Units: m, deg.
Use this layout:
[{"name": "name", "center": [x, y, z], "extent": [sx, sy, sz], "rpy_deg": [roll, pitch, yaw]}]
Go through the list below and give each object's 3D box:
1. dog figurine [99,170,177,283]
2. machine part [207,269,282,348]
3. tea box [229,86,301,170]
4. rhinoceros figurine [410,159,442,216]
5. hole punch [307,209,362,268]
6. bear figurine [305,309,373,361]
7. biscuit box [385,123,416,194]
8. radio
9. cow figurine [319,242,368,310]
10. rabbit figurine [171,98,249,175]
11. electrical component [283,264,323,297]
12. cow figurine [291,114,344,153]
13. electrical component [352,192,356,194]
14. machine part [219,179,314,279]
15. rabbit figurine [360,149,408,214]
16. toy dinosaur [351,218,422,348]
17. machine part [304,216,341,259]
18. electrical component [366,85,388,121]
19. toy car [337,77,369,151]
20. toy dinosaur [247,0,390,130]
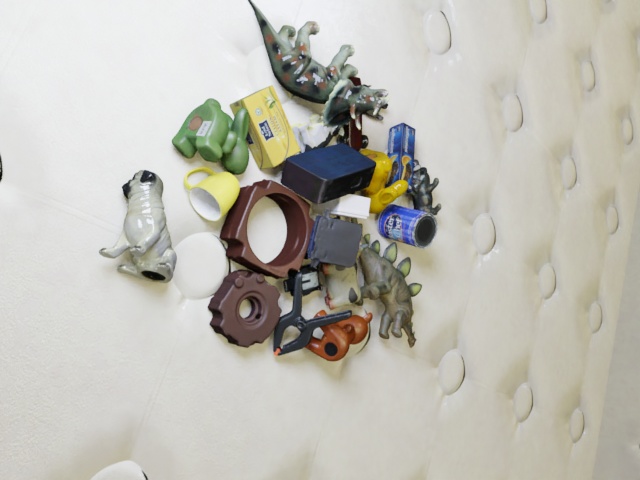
[{"name": "dog figurine", "center": [-0.334, -0.026, 1.081], "extent": [0.172, 0.121, 0.190], "rpy_deg": [73, 23, -57]}, {"name": "machine part", "center": [-0.169, 0.159, 1.238], "extent": [0.179, 0.056, 0.179], "rpy_deg": [-2, 93, -40]}, {"name": "tea box", "center": [-0.128, -0.263, 1.265], "extent": [0.098, 0.068, 0.169], "rpy_deg": [-40, 115, -34]}, {"name": "rhinoceros figurine", "center": [0.302, -0.153, 1.633], "extent": [0.112, 0.073, 0.190], "rpy_deg": [-22, 106, -27]}, {"name": "hole punch", "center": [0.029, 0.002, 1.299], "extent": [0.116, 0.092, 0.142], "rpy_deg": [14, 92, -15]}, {"name": "bear figurine", "center": [0.051, 0.232, 1.402], "extent": [0.132, 0.120, 0.196], "rpy_deg": [37, 27, 10]}, {"name": "biscuit box", "center": [0.234, -0.235, 1.561], "extent": [0.062, 0.059, 0.202], "rpy_deg": [18, 71, -37]}, {"name": "radio", "center": [0.027, -0.165, 1.317], "extent": [0.229, 0.131, 0.073], "rpy_deg": [-25, 140, -45]}, {"name": "cow figurine", "center": [0.064, 0.074, 1.396], "extent": [0.127, 0.085, 0.194], "rpy_deg": [-9, 95, -13]}, {"name": "rabbit figurine", "center": [-0.218, -0.218, 1.181], "extent": [0.170, 0.121, 0.159], "rpy_deg": [44, 55, -52]}, {"name": "electrical component", "center": [-0.051, 0.105, 1.342], "extent": [0.119, 0.048, 0.074], "rpy_deg": [-16, 99, -39]}, {"name": "cow figurine", "center": [0.007, -0.275, 1.379], "extent": [0.167, 0.068, 0.098], "rpy_deg": [-31, 115, -33]}, {"name": "electrical component", "center": [0.065, -0.138, 1.431], "extent": [0.094, 0.063, 0.021], "rpy_deg": [31, 71, -37]}, {"name": "machine part", "center": [-0.121, -0.024, 1.260], "extent": [0.201, 0.087, 0.201], "rpy_deg": [31, 71, -38]}, {"name": "rabbit figurine", "center": [0.157, -0.150, 1.471], "extent": [0.122, 0.163, 0.173], "rpy_deg": [-38, 132, -47]}, {"name": "toy dinosaur", "center": [0.177, 0.112, 1.508], "extent": [0.198, 0.105, 0.470], "rpy_deg": [-47, 117, -38]}, {"name": "machine part", "center": [-0.003, -0.004, 1.366], "extent": [0.039, 0.084, 0.139], "rpy_deg": [47, 66, 2]}, {"name": "electrical component", "center": [0.150, -0.390, 1.519], "extent": [0.102, 0.045, 0.078], "rpy_deg": [14, 110, -37]}, {"name": "toy car", "center": [0.087, -0.337, 1.457], "extent": [0.089, 0.053, 0.202], "rpy_deg": [-6, 98, -30]}, {"name": "toy dinosaur", "center": [-0.030, -0.402, 1.287], "extent": [0.405, 0.131, 0.192], "rpy_deg": [26, 72, -4]}]
